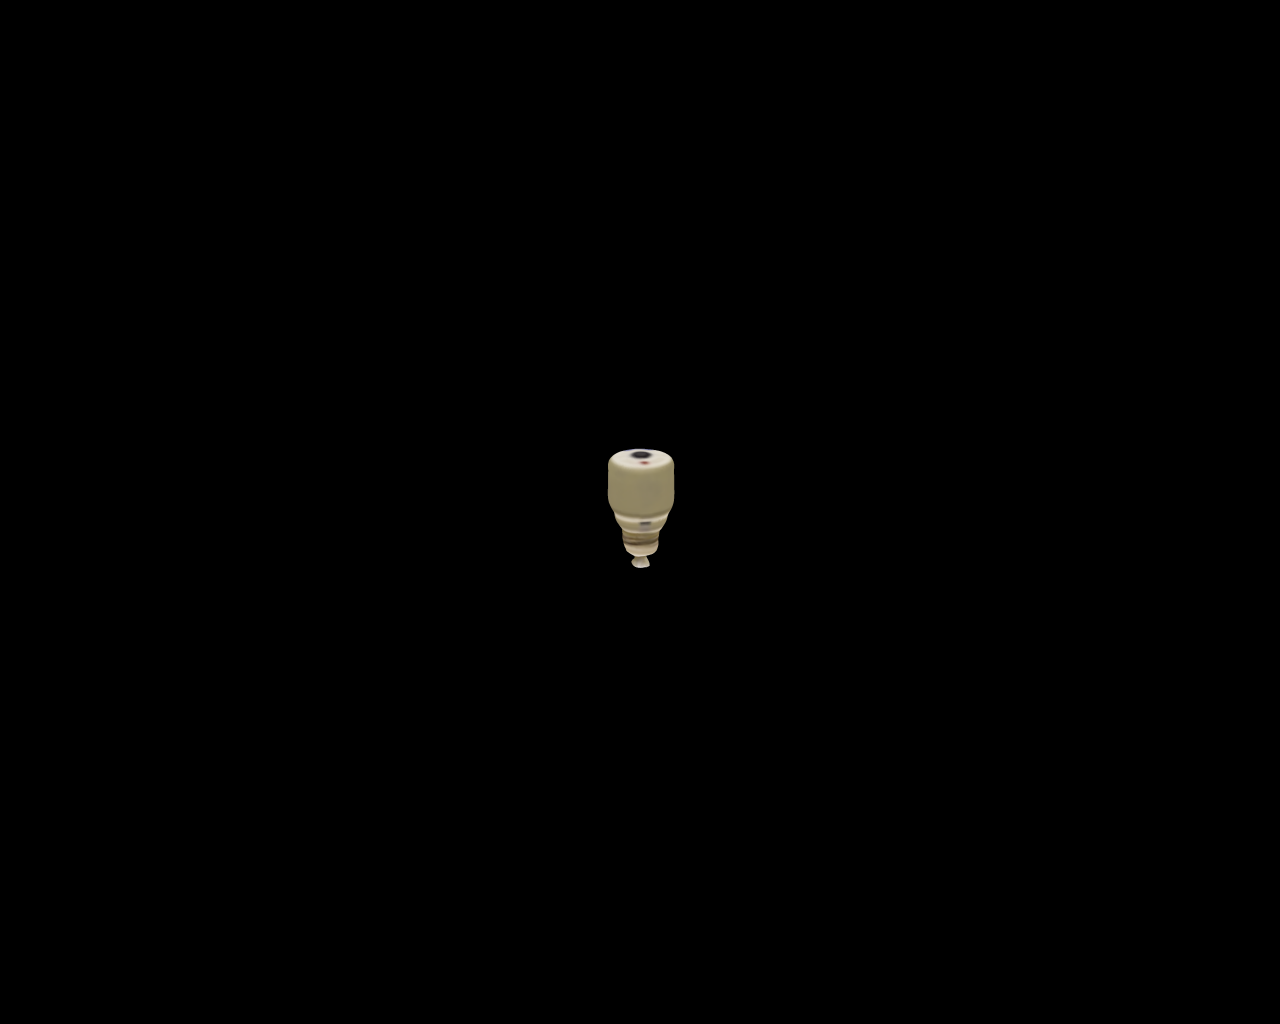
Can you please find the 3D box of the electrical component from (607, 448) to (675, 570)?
[{"bbox_3d":[0.001,-0.003,0.650,0.040,0.078,0.040,0,22,0],"label":"electrical component"}]
